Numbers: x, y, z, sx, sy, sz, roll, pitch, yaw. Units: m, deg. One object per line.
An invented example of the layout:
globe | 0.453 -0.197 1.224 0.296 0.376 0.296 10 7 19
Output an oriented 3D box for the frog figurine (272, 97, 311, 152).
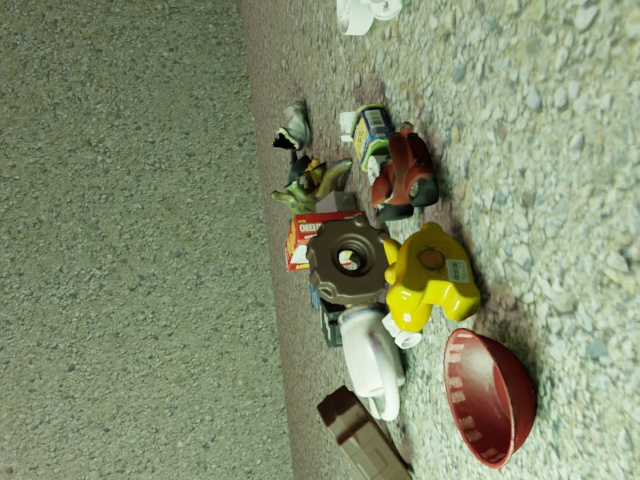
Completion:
frog figurine | -0.073 -0.365 1.632 0.134 0.123 0.162 90 -155 -63

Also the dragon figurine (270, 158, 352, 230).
dragon figurine | 0.004 -0.069 1.375 0.408 0.124 0.241 -9 110 59

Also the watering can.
watering can | 0.105 0.253 1.047 0.341 0.104 0.228 90 167 -65
